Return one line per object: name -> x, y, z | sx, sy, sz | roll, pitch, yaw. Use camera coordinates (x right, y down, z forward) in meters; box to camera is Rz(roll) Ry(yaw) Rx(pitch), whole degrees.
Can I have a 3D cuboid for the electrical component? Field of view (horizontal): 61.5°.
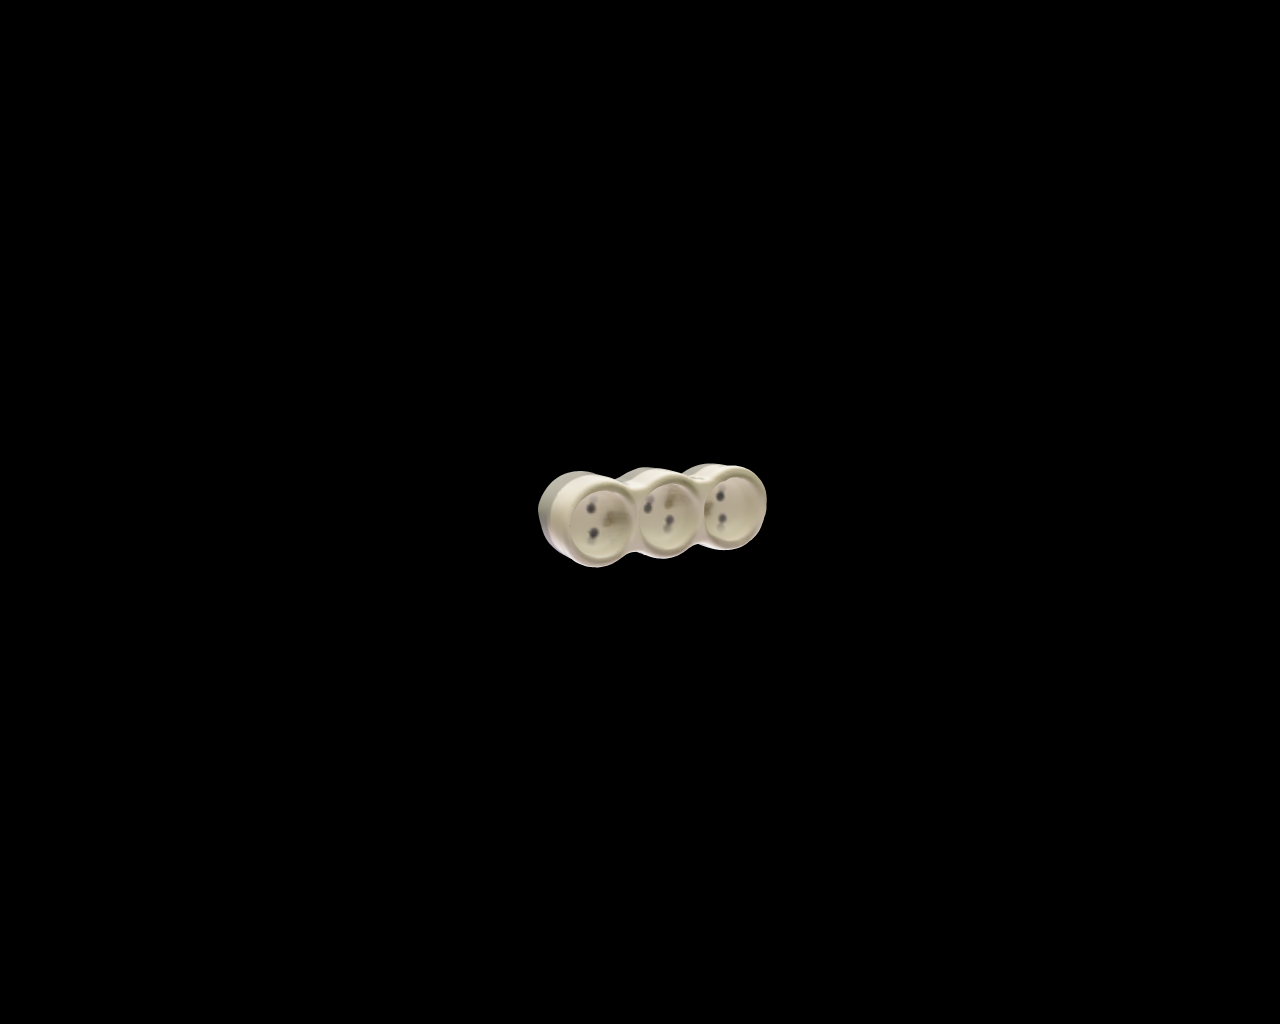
electrical component -> 0.001, -0.003, 0.650 | 0.138, 0.052, 0.074 | -6, 12, -28
